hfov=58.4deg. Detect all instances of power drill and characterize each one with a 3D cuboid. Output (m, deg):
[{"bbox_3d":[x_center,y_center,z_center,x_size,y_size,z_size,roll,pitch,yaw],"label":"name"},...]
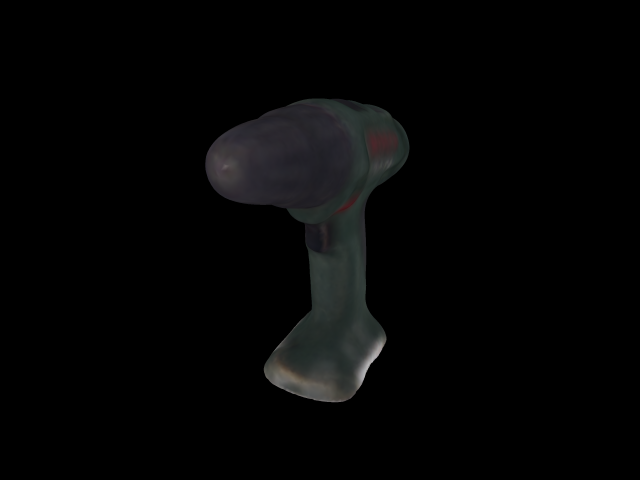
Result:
[{"bbox_3d":[0.004,0.001,0.400,0.075,0.208,0.230,11,29,21],"label":"power drill"}]
